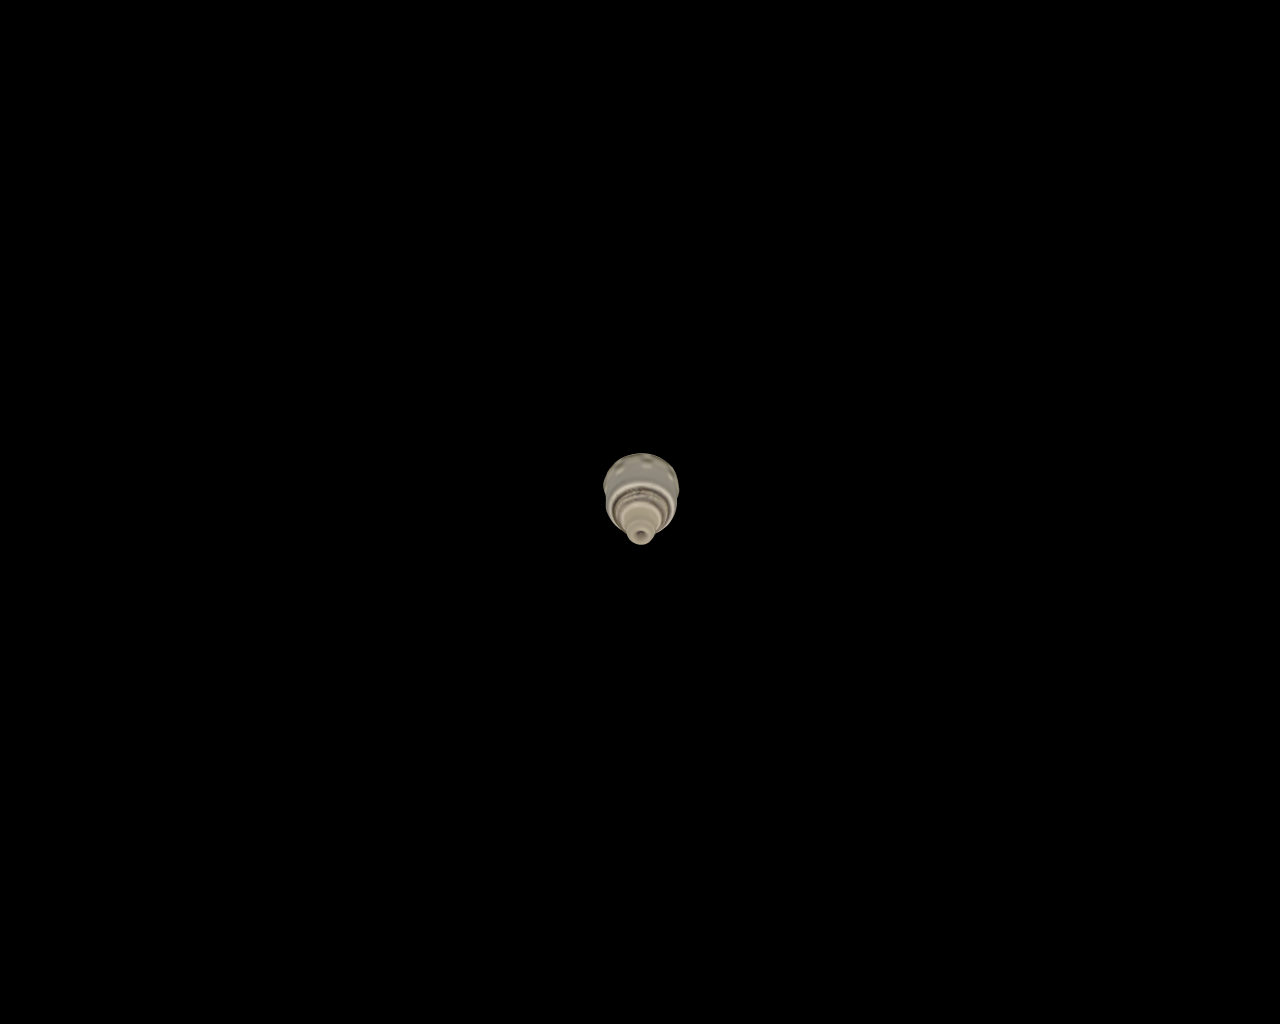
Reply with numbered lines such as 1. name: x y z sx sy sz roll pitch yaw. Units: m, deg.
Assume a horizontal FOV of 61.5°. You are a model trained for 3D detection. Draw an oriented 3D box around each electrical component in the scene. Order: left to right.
1. electrical component: 0.001 -0.003 0.650 0.048 0.048 0.062 0 35 0
